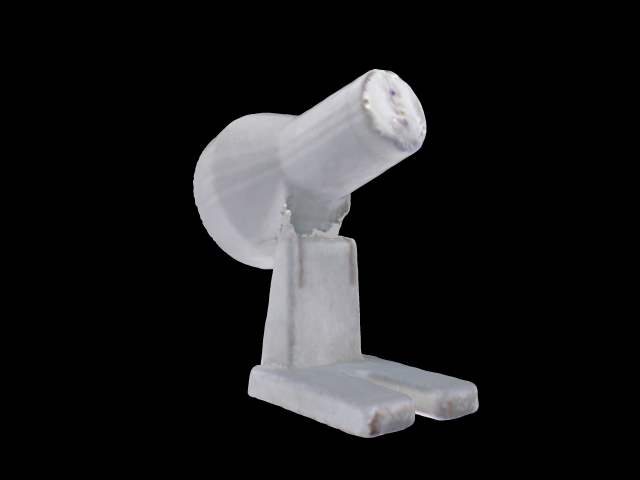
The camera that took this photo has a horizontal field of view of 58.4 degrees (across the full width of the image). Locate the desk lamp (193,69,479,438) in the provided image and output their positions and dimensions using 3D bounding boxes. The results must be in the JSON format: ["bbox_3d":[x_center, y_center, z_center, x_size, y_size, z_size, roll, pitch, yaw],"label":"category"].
[{"bbox_3d":[0.004,0.001,0.400,0.118,0.213,0.202,0,0,-39],"label":"desk lamp"}]
